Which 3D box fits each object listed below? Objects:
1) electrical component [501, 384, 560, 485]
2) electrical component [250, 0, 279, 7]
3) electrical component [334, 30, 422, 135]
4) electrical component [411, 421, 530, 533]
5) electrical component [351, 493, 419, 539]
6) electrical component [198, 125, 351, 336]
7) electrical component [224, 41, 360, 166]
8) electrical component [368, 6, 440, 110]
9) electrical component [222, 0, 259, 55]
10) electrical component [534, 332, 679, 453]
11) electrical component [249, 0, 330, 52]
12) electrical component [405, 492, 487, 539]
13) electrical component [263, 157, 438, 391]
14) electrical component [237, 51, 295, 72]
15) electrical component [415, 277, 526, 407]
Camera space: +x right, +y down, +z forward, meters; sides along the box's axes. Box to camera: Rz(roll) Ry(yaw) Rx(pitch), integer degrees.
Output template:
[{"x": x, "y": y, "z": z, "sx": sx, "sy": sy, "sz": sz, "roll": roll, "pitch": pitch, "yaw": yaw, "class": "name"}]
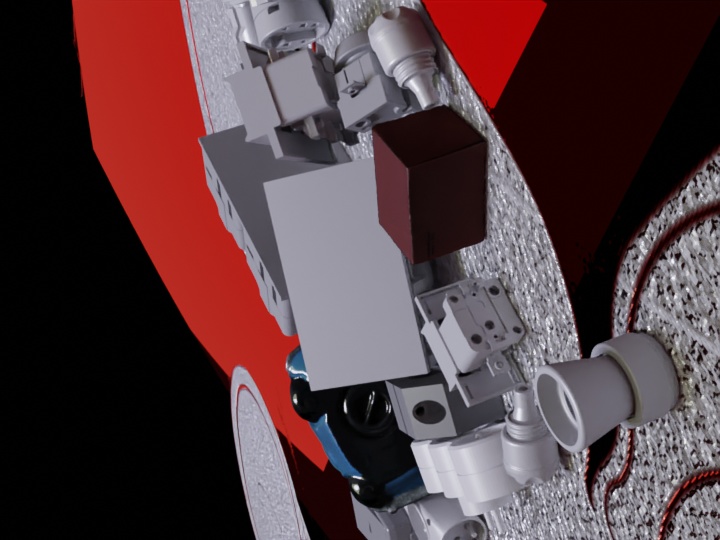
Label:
[{"x": 0.104, "y": 0.100, "z": 0.663, "sx": 0.035, "sy": 0.035, "sz": 0.061, "roll": -140, "pitch": 37, "yaw": -62, "class": "electrical component"}, {"x": -0.057, "y": -0.251, "z": 0.742, "sx": 0.079, "sy": 0.063, "sz": 0.121, "roll": -156, "pitch": 49, "yaw": -69, "class": "electrical component"}, {"x": 0.011, "y": -0.119, "z": 0.686, "sx": 0.048, "sy": 0.066, "sz": 0.055, "roll": -28, "pitch": 70, "yaw": 36, "class": "electrical component"}, {"x": 0.084, "y": 0.148, "z": 0.754, "sx": 0.138, "sy": 0.052, "sz": 0.073, "roll": 152, "pitch": 98, "yaw": -74, "class": "electrical component"}, {"x": 0.036, "y": 0.233, "z": 0.998, "sx": 0.096, "sy": 0.061, "sz": 0.061, "roll": -132, "pitch": 27, "yaw": -54, "class": "electrical component"}, {"x": -0.049, "y": -0.042, "z": 0.880, "sx": 0.060, "sy": 0.105, "sz": 0.186, "roll": 90, "pitch": 155, "yaw": -50, "class": "electrical component"}, {"x": -0.036, "y": -0.117, "z": 0.741, "sx": 0.121, "sy": 0.063, "sz": 0.078, "roll": -12, "pitch": -98, "yaw": -74, "class": "electrical component"}, {"x": 0.031, "y": -0.125, "z": 0.647, "sx": 0.061, "sy": 0.035, "sz": 0.035, "roll": 66, "pitch": 164, "yaw": 10, "class": "electrical component"}, {"x": -0.080, "y": -0.210, "z": 0.879, "sx": 0.078, "sy": 0.058, "sz": 0.057, "roll": 30, "pitch": 140, "yaw": 67, "class": "electrical component"}, {"x": 0.119, "y": 0.058, "z": 0.522, "sx": 0.045, "sy": 0.055, "sz": 0.045, "roll": 161, "pitch": 90, "yaw": -75, "class": "electrical component"}, {"x": -0.056, "y": -0.199, "z": 0.818, "sx": 0.055, "sy": 0.055, "sz": 0.047, "roll": 138, "pitch": 116, "yaw": -73, "class": "electrical component"}, {"x": 0.070, "y": 0.216, "z": 0.894, "sx": 0.077, "sy": 0.044, "sz": 0.079, "roll": -135, "pitch": 30, "yaw": -57, "class": "electrical component"}, {"x": 0.000, "y": 0.000, "z": 0.758, "sx": 0.062, "sy": 0.089, "sz": 0.150, "roll": -23, "pitch": -79, "yaw": -68, "class": "electrical component"}, {"x": -0.074, "y": -0.160, "z": 0.918, "sx": 0.066, "sy": 0.055, "sz": 0.048, "roll": 154, "pitch": 97, "yaw": -74, "class": "electrical component"}, {"x": 0.073, "y": 0.040, "z": 0.686, "sx": 0.081, "sy": 0.042, "sz": 0.063, "roll": 64, "pitch": 159, "yaw": 21, "class": "electrical component"}]
